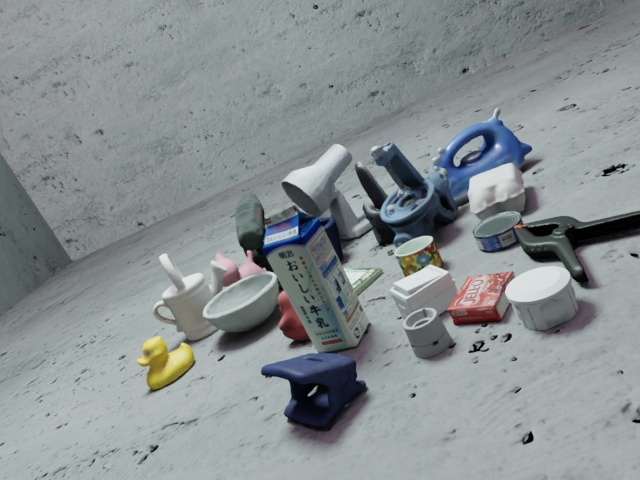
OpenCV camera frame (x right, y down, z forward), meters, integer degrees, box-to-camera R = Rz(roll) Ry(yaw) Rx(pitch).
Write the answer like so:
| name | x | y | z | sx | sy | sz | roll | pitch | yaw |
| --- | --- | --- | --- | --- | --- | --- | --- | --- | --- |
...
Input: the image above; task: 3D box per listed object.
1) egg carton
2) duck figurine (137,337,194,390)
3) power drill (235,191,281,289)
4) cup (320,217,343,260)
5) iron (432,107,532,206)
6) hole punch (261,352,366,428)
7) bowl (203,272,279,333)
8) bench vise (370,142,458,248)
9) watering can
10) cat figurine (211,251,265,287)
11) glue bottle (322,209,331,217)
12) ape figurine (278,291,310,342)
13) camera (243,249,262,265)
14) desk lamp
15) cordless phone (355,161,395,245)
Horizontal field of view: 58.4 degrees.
| name | x | y | z | sx | sy | sz | roll | pitch | yaw |
| --- | --- | --- | --- | --- | --- | --- | --- | --- | --- |
| egg carton | 0.340 | -0.091 | 1.104 | 0.107 | 0.069 | 0.150 | -20 | 17 | 22 |
| duck figurine | -0.304 | 0.227 | 1.111 | 0.105 | 0.086 | 0.077 | -34 | 17 | -22 |
| power drill | -0.131 | 0.003 | 1.307 | 0.075 | 0.209 | 0.229 | -26 | 16 | 4 |
| cup | 0.012 | 0.005 | 1.283 | 0.091 | 0.095 | 0.118 | -22 | 17 | 17 |
| iron | 0.327 | -0.177 | 1.260 | 0.258 | 0.141 | 0.118 | -31 | 16 | -12 |
| hole punch | -0.010 | 0.183 | 0.771 | 0.101 | 0.091 | 0.108 | -38 | 20 | -34 |
| bowl | -0.148 | 0.138 | 1.160 | 0.167 | 0.075 | 0.167 | -25 | 16 | 8 |
| bench vise | 0.176 | -0.108 | 1.143 | 0.121 | 0.220 | 0.208 | -17 | 19 | 31 |
| watering can | -0.285 | 0.109 | 1.249 | 0.173 | 0.194 | 0.100 | -36 | 18 | -29 |
| cat figurine | -0.200 | 0.076 | 1.358 | 0.128 | 0.118 | 0.067 | -36 | 18 | -28 |
| glue bottle | -0.009 | -0.097 | 1.491 | 0.078 | 0.173 | 0.037 | -33 | 17 | -18 |
| ape figurine | -0.041 | 0.126 | 0.993 | 0.078 | 0.092 | 0.076 | -30 | 16 | -9 |
| camera | -0.144 | -0.001 | 1.538 | 0.137 | 0.101 | 0.142 | -33 | 17 | -20 |
| desk lamp | 0.037 | -0.107 | 1.373 | 0.203 | 0.214 | 0.117 | -34 | 17 | -21 |
| cordless phone | 0.127 | -0.098 | 1.253 | 0.094 | 0.185 | 0.147 | -27 | 16 | 2 |
